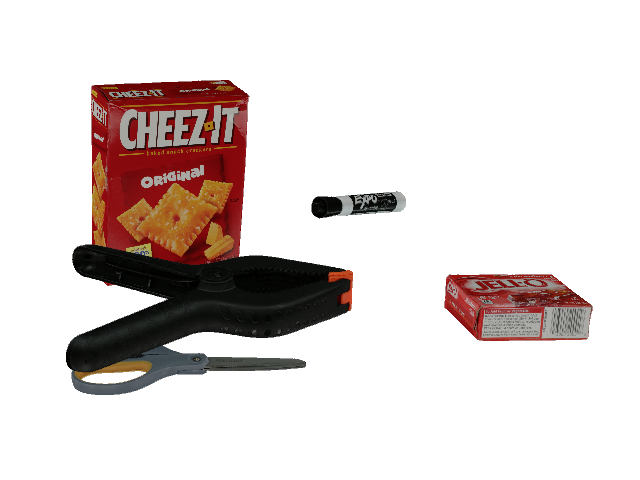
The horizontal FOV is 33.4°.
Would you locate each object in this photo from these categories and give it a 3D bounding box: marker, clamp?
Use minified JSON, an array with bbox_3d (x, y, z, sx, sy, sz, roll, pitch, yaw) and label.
[{"bbox_3d":[0.034,-0.032,0.945,0.020,0.020,0.120,0,4,40],"label":"marker"},{"bbox_3d":[-0.083,0.036,0.768,0.209,0.036,0.165,-5,25,-16],"label":"clamp"}]

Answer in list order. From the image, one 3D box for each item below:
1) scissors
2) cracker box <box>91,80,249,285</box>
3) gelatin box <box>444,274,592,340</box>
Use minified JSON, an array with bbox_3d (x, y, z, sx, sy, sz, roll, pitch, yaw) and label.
[{"bbox_3d":[-0.123,0.100,0.955,0.201,0.016,0.096,-7,32,-18],"label":"scissors"},{"bbox_3d":[-0.169,-0.065,1.195,0.163,0.214,0.072,-7,26,-27],"label":"cracker box"},{"bbox_3d":[0.145,0.048,0.793,0.089,0.030,0.073,1,16,-12],"label":"gelatin box"}]
